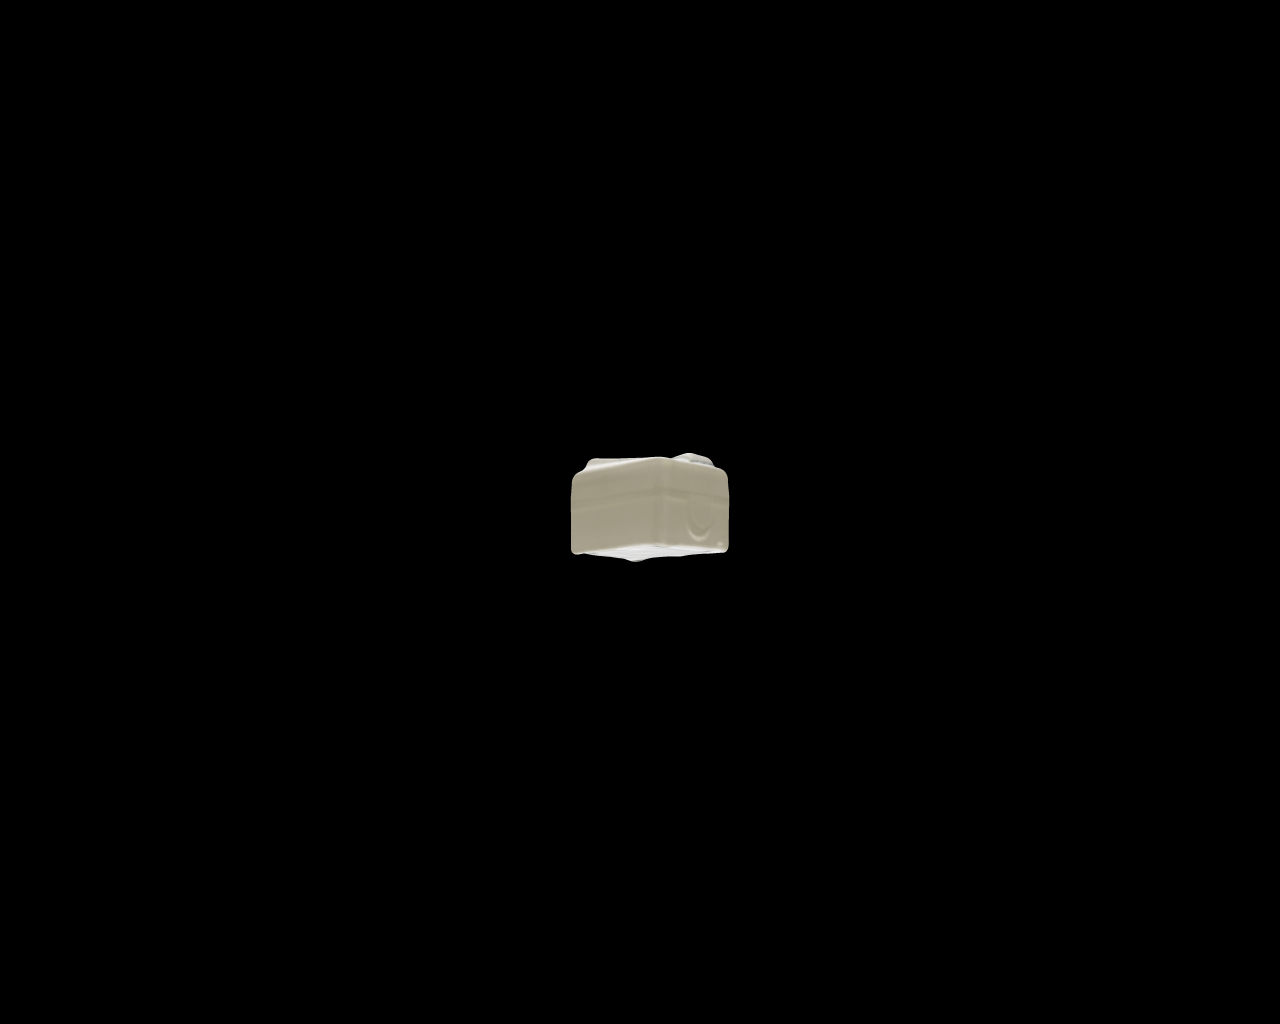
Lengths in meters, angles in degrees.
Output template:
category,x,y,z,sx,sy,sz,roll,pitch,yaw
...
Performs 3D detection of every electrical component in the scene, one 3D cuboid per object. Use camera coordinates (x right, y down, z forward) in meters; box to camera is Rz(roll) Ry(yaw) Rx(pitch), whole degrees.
category,x,y,z,sx,sy,sz,roll,pitch,yaw
electrical component,0.001,-0.003,0.650,0.096,0.061,0.062,-8,-11,43
